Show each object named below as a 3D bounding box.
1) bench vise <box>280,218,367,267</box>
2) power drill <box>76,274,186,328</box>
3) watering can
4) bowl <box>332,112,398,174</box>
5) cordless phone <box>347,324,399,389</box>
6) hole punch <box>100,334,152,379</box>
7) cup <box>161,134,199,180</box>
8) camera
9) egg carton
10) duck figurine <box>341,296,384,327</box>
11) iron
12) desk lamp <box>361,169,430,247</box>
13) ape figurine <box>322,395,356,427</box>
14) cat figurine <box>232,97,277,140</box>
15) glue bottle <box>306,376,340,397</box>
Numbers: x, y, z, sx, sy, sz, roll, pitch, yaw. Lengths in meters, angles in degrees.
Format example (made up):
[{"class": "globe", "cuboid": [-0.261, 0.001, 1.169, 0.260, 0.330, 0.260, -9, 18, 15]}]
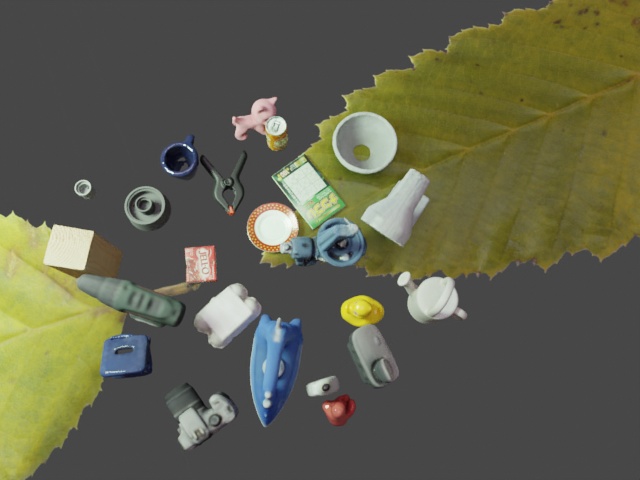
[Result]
[{"class": "bench vise", "cuboid": [0.017, 0.016, 1.340, 0.207, 0.220, 0.121, -23, 78, -7]}, {"class": "power drill", "cuboid": [-0.410, 0.142, 1.296, 0.229, 0.208, 0.076, 17, 76, 2]}, {"class": "watering can", "cuboid": [0.263, 0.136, 1.335, 0.173, 0.194, 0.101, 9, 76, 0]}, {"class": "bowl", "cuboid": [0.113, -0.241, 1.480, 0.167, 0.075, 0.167, 1, 76, -2]}, {"class": "cordless phone", "cuboid": [0.128, 0.263, 1.303, 0.094, 0.185, 0.147, -28, 79, -8]}, {"class": "hole punch", "cuboid": [-0.450, 0.268, 1.325, 0.108, 0.091, 0.101, -7, 77, -4]}, {"class": "cup", "cuboid": [-0.340, -0.200, 1.440, 0.091, 0.095, 0.118, 21, 76, 3]}, {"class": "camera", "cuboid": [-0.278, 0.386, 1.299, 0.143, 0.101, 0.137, -35, 80, -10]}, {"class": "egg carton", "cuboid": [-0.220, 0.179, 1.367, 0.150, 0.069, 0.107, -44, 82, -11]}, {"class": "duck figurine", "cuboid": [0.105, 0.168, 1.376, 0.104, 0.086, 0.077, 5, 76, -1]}, {"class": "iron", "cuboid": [-0.106, 0.299, 1.307, 0.118, 0.141, 0.258, 7, 76, -1]}, {"class": "desk lamp", "cuboid": [0.188, -0.075, 1.372, 0.118, 0.213, 0.203, 34, 77, 6]}, {"class": "ape figurine", "cuboid": [0.044, 0.391, 1.317, 0.078, 0.092, 0.076, 16, 76, 2]}, {"class": "cat figurine", "cuboid": [-0.164, -0.317, 1.464, 0.128, 0.118, 0.067, -16, 78, -6]}, {"class": "glue bottle", "cuboid": [0.009, 0.331, 1.288, 0.078, 0.173, 0.037, -14, 77, -5]}]
